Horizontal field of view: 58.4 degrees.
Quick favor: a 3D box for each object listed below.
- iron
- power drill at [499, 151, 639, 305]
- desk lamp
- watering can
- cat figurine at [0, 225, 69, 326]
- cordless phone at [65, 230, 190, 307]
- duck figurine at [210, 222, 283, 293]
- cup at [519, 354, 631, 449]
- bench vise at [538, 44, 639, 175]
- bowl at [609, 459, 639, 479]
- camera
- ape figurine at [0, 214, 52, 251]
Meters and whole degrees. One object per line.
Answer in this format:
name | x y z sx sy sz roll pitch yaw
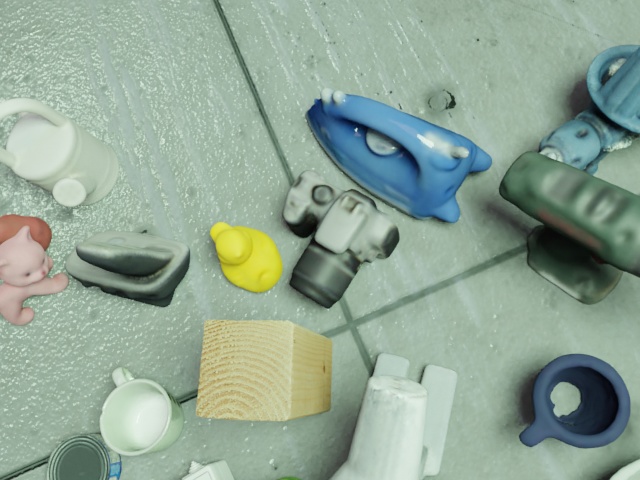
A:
iron | 0.075 -0.129 0.698 0.257 0.141 0.119 30 83 17
power drill | 0.287 0.003 0.585 0.229 0.209 0.076 36 85 18
desk lamp | 0.068 0.215 0.572 0.117 0.214 0.203 11 78 14
watering can | -0.353 -0.117 0.753 0.172 0.194 0.101 30 83 17
cat figurine | -0.405 0.047 0.761 0.128 0.118 0.067 -46 72 -3
cordless phone | -0.258 0.018 0.703 0.147 0.185 0.094 7 77 13
duck figurine | -0.098 0.017 0.724 0.077 0.086 0.104 -45 72 -2
cup | 0.257 0.178 0.606 0.118 0.095 0.091 -38 72 0
bench vise | 0.328 -0.141 0.608 0.121 0.220 0.207 34 84 18
bowl | 0.349 0.296 0.567 0.167 0.075 0.167 -3 75 11
camera | 0.006 0.002 0.699 0.143 0.101 0.137 30 83 17
ape figurine | -0.426 -0.007 0.792 0.076 0.092 0.078 -19 73 6
